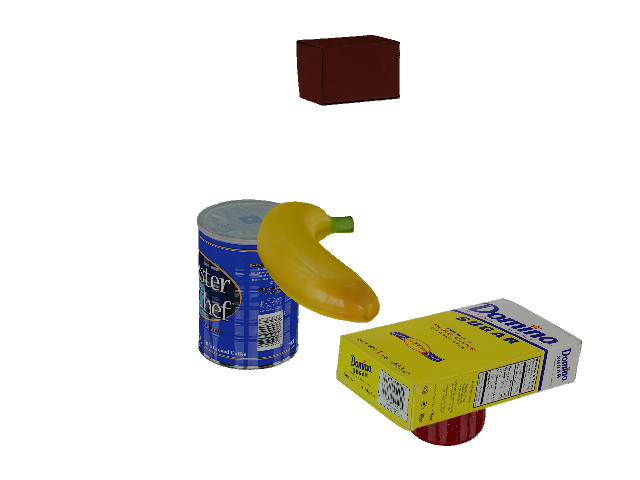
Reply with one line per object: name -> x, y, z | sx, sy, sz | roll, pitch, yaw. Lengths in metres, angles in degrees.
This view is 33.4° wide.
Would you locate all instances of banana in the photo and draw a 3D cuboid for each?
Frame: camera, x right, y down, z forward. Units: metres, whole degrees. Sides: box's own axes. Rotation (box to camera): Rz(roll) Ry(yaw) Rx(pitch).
banana -> -0.006, 0.006, 0.675 | 0.069, 0.037, 0.198 | -2, 18, -2

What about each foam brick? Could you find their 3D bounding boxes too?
foam brick -> 0.024, -0.149, 0.933 | 0.078, 0.051, 0.053 | -8, 20, -23

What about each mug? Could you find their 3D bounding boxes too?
mug -> 0.132, 0.144, 1.069 | 0.093, 0.081, 0.117 | 21, 39, 35

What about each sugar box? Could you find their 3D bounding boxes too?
sugar box -> 0.111, 0.093, 0.840 | 0.175, 0.048, 0.093 | -13, 28, -33

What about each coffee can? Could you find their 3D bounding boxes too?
coffee can -> -0.070, 0.042, 1.058 | 0.103, 0.140, 0.103 | 2, 23, -1
